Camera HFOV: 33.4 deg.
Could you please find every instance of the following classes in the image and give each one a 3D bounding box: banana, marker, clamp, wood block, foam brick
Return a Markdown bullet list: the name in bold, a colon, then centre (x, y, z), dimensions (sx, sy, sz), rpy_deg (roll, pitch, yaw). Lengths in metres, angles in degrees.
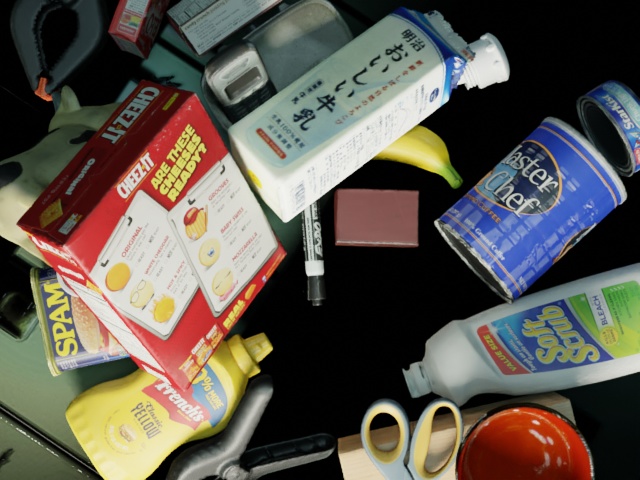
- **banana**: centre (0.032, -0.082, 0.987), dimensions (0.198, 0.037, 0.069), rpy_deg (0, 46, 6)
- **marker**: centre (-0.007, 0.001, 1.004), dimensions (0.020, 0.020, 0.121), rpy_deg (-4, 88, 0)
- **clamp**: centre (-0.070, 0.205, 0.979), dimensions (0.171, 0.039, 0.120), rpy_deg (-42, 120, 13)
- **clamp**: centre (-0.227, -0.235, 1.003), dimensions (0.164, 0.036, 0.210), rpy_deg (5, 88, 2)
- **wood block**: centre (0.126, 0.205, 0.962), dimensions (0.206, 0.090, 0.091), rpy_deg (-13, 88, 0)
- **foam brick**: centre (0.052, -0.020, 0.987), dimensions (0.078, 0.053, 0.051), rpy_deg (2, 88, 1)

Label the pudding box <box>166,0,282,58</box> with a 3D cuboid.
- **pudding box**: centre (-0.082, -0.218, 0.973), dimensions (0.113, 0.090, 0.039), rpy_deg (-37, 116, 0)

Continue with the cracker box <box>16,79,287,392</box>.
- **cracker box**: centre (-0.131, 0.000, 0.892), dimensions (0.072, 0.213, 0.164), rpy_deg (19, 62, 35)

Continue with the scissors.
- **scissors**: centre (0.059, 0.224, 0.908), dimensions (0.096, 0.016, 0.202), rpy_deg (22, 88, 4)

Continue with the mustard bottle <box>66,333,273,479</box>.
- **mustard bottle**: centre (-0.129, 0.143, 0.981), dimensions (0.191, 0.058, 0.096), rpy_deg (-32, 95, -1)

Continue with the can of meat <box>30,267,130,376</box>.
- **can of meat**: centre (-0.213, 0.067, 0.985), dimensions (0.084, 0.057, 0.102), rpy_deg (-12, 88, -3)

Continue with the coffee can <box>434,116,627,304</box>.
- **coffee can**: centre (0.189, -0.027, 0.961), dimensions (0.140, 0.103, 0.103), rpy_deg (-43, 89, -1)

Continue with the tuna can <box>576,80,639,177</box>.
- **tuna can**: centre (0.272, -0.102, 0.972), dimensions (0.033, 0.086, 0.086), rpy_deg (-32, 88, -2)

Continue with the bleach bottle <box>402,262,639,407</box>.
- **bleach bottle**: centre (0.201, 0.101, 0.977), dimensions (0.251, 0.068, 0.102), rpy_deg (-18, 78, 1)

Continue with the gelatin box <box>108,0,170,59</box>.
- **gelatin box**: centre (-0.162, -0.210, 0.976), dimensions (0.030, 0.089, 0.073), rpy_deg (21, 89, -2)
